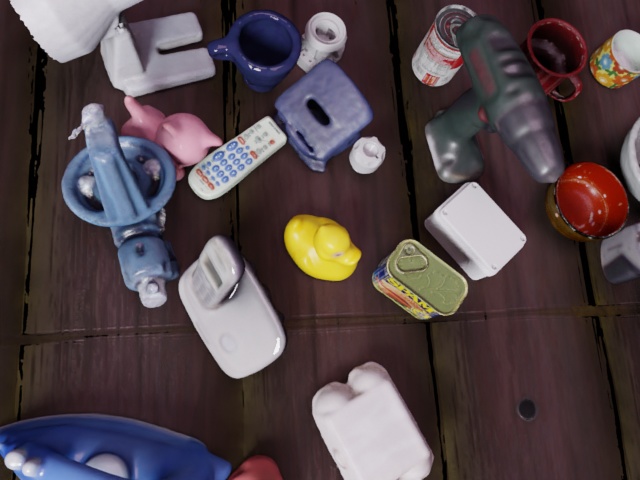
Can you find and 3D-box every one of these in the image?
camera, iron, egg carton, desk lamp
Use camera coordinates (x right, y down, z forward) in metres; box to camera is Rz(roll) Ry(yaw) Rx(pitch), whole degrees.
[{"bbox_3d":[0.476,0.054,0.780,0.143,0.100,0.137,10,75,-8],"label":"camera"},{"bbox_3d":[-0.225,0.241,0.578,0.258,0.141,0.119,19,73,-6],"label":"iron"},{"bbox_3d":[0.060,0.228,0.673,0.107,0.069,0.150,-28,83,-16],"label":"egg carton"},{"bbox_3d":[-0.233,-0.264,0.664,0.203,0.213,0.118,-19,80,-15],"label":"desk lamp"}]

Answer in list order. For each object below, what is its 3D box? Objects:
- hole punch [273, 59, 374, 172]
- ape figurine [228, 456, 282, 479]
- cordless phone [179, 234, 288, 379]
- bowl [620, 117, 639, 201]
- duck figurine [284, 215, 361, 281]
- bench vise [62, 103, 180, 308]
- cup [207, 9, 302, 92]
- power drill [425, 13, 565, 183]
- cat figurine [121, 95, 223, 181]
[{"bbox_3d":[0.003,-0.161,0.748,0.101,0.091,0.108,-37,85,-17],"label":"hole punch"},{"bbox_3d":[-0.067,0.278,0.625,0.078,0.092,0.076,22,73,-5],"label":"ape figurine"},{"bbox_3d":[-0.092,0.071,0.623,0.094,0.185,0.147,-32,84,-16],"label":"cordless phone"},{"bbox_3d":[0.504,-0.106,0.839,0.167,0.074,0.167,3,76,-10],"label":"bowl"},{"bbox_3d":[0.007,0.003,0.711,0.104,0.086,0.077,35,73,0],"label":"duck figurine"},{"bbox_3d":[-0.196,-0.042,0.613,0.122,0.219,0.207,-35,85,-17],"label":"bench vise"},{"bbox_3d":[-0.087,-0.234,0.747,0.118,0.095,0.091,-9,78,-13],"label":"cup"},{"bbox_3d":[0.211,-0.150,0.724,0.076,0.208,0.229,-12,79,-13],"label":"power drill"},{"bbox_3d":[-0.182,-0.129,0.690,0.128,0.117,0.067,36,73,0],"label":"cat figurine"}]
